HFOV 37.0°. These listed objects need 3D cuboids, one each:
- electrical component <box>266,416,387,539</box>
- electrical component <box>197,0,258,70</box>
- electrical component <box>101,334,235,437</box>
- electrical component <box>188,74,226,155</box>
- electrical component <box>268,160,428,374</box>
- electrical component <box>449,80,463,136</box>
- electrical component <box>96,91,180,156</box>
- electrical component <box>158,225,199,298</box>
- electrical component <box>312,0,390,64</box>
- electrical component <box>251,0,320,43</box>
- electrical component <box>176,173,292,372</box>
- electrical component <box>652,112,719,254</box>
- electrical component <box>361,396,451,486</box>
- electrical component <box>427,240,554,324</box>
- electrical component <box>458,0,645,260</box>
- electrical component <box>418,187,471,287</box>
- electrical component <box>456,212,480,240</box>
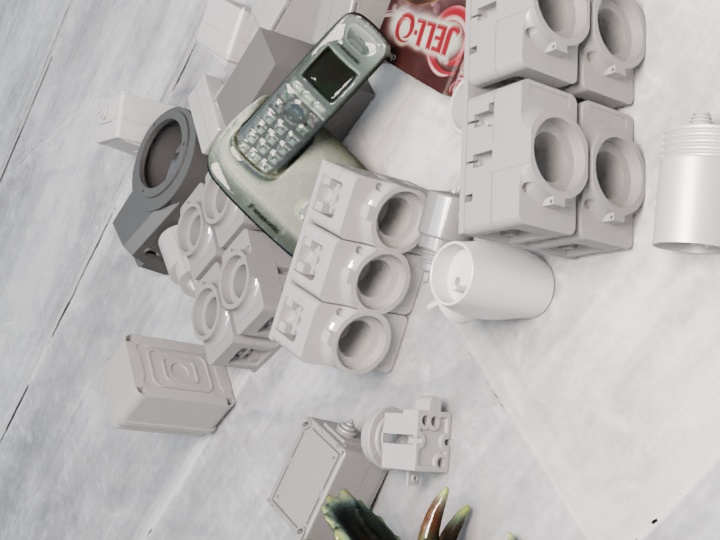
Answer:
[{"bbox_3d":[-0.020,0.164,0.863,0.062,0.061,0.096,34,102,51],"label":"electrical component"},{"bbox_3d":[-0.122,-0.239,1.093,0.096,0.062,0.061,39,113,50],"label":"electrical component"},{"bbox_3d":[-0.189,0.115,1.053,0.057,0.113,0.078,-49,46,31],"label":"electrical component"},{"bbox_3d":[-0.133,-0.168,1.103,0.075,0.047,0.083,-48,46,35],"label":"electrical component"},{"bbox_3d":[0.000,0.000,0.846,0.062,0.089,0.150,30,106,52],"label":"electrical component"},{"bbox_3d":[0.101,-0.109,0.757,0.044,0.065,0.044,-16,70,51],"label":"electrical component"},{"bbox_3d":[-0.257,-0.163,1.228,0.062,0.096,0.061,-2,80,53],"label":"electrical component"},{"bbox_3d":[-0.181,-0.005,1.131,0.043,0.043,0.081,-56,42,29],"label":"electrical component"},{"bbox_3d":[0.004,-0.230,0.921,0.061,0.062,0.096,19,97,53],"label":"electrical component"},{"bbox_3d":[-0.058,-0.251,1.010,0.096,0.062,0.061,-54,43,30],"label":"electrical component"},{"bbox_3d":[-0.117,-0.011,1.032,0.105,0.060,0.186,-45,48,38],"label":"electrical component"},{"bbox_3d":[0.198,-0.053,0.632,0.043,0.043,0.081,0,81,53],"label":"electrical component"},{"bbox_3d":[0.034,0.127,0.807,0.055,0.048,0.066,-5,78,45],"label":"electrical component"},{"bbox_3d":[0.080,0.014,0.746,0.079,0.077,0.043,-32,58,46],"label":"electrical component"},{"bbox_3d":[0.126,-0.109,0.691,0.060,0.105,0.186,-11,73,52],"label":"electrical component"},{"bbox_3d":[0.063,-0.025,0.809,0.040,0.040,0.078,22,100,53],"label":"electrical component"},{"bbox_3d":[0.104,-0.048,0.759,0.063,0.042,0.081,-60,40,27],"label":"electrical component"}]
